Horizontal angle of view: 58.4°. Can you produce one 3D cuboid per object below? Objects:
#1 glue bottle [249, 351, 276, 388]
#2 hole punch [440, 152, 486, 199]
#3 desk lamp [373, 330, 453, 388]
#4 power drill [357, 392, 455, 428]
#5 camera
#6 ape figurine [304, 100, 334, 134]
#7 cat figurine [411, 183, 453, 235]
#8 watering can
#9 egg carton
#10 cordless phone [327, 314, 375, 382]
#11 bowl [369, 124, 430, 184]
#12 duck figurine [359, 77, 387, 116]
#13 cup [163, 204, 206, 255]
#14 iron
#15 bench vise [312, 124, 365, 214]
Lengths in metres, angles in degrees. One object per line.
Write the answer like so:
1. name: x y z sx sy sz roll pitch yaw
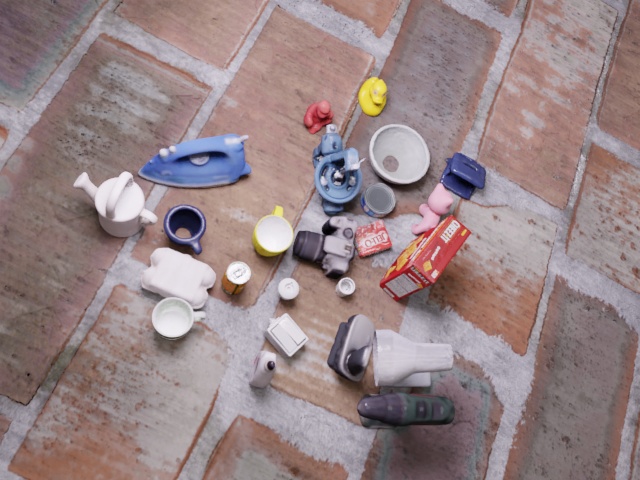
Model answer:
1. glue bottle: -0.114 0.268 1.204 0.037 0.173 0.078 15 70 -11
2. hole punch: 0.389 -0.182 1.533 0.109 0.091 0.101 29 68 -6
3. desk lamp: 0.190 0.267 1.271 0.203 0.213 0.118 4 72 -15
4. power drill: 0.161 0.368 1.235 0.230 0.208 0.075 5 72 -15
5. camera: 0.012 0.005 1.361 0.137 0.100 0.143 16 70 -11
6. ape figurine: 0.000 -0.324 1.463 0.078 0.092 0.076 0 73 -16
7. cat figurine: 0.296 -0.073 1.458 0.067 0.117 0.128 24 68 -8
8. watering can: -0.429 -0.082 1.208 0.173 0.193 0.101 6 72 -14
9. egg carton: -0.310 0.083 1.260 0.150 0.069 0.107 23 69 -8
10. cordless phone: 0.093 0.234 1.269 0.094 0.185 0.148 20 69 -9
11. bowl: 0.197 -0.213 1.495 0.168 0.074 0.167 5 72 -15
12. duck figurine: 0.150 -0.396 1.532 0.078 0.086 0.104 7 72 -14
13. cup: -0.296 -0.012 1.279 0.092 0.094 0.118 -27 82 -22
14. iron: -0.285 -0.193 1.313 0.259 0.141 0.118 -12 77 -19
15. bench vise: 0.034 -0.186 1.361 0.122 0.219 0.207 -20 80 -21
